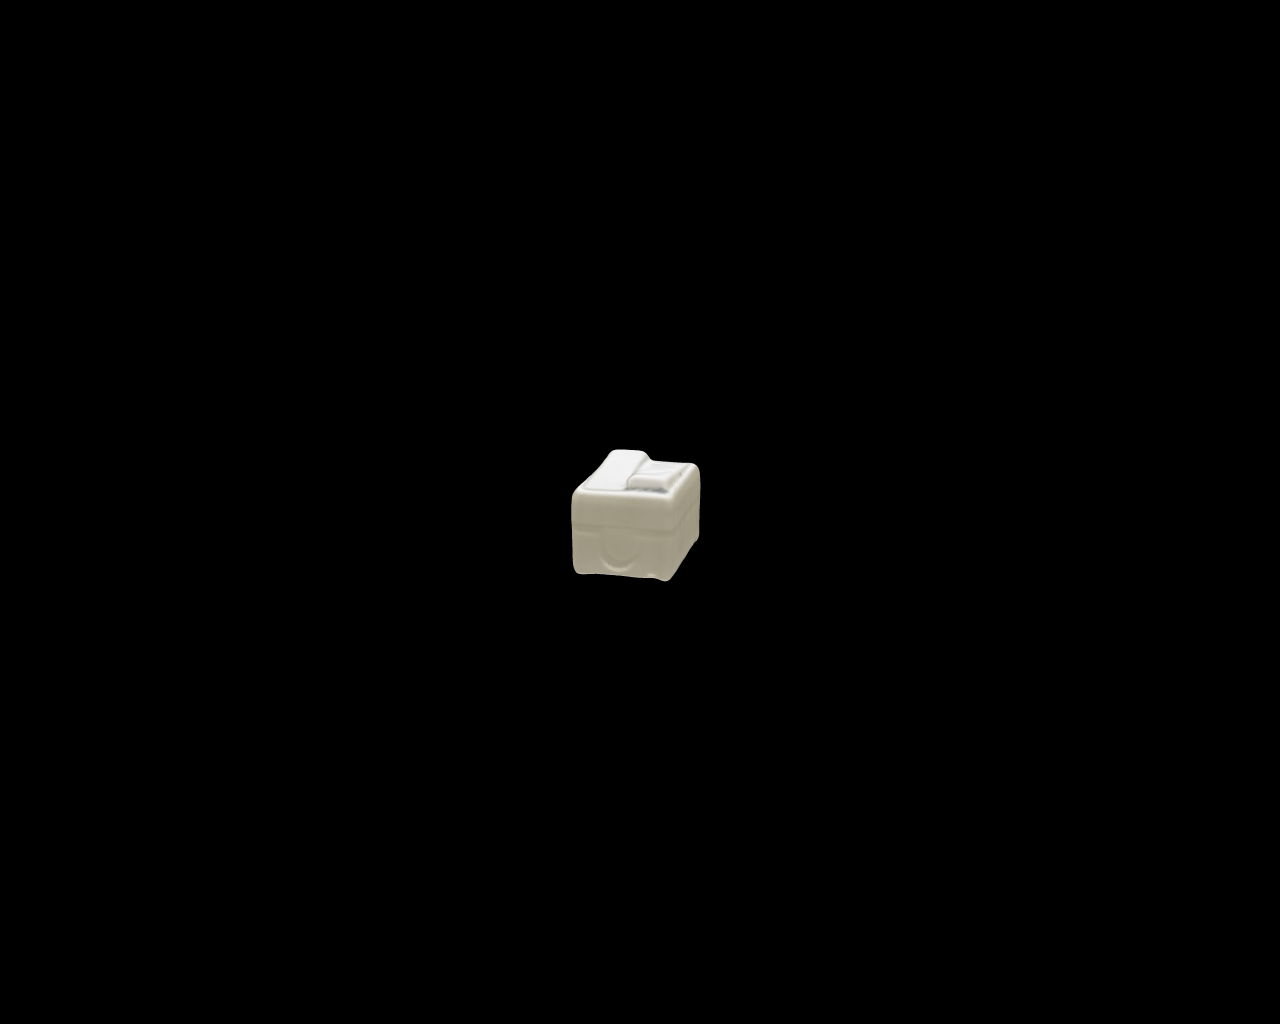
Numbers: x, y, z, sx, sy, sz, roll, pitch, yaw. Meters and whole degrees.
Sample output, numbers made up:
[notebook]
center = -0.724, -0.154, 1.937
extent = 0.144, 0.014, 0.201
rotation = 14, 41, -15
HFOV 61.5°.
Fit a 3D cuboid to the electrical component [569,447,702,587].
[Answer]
[electrical component]
center = 0.001, -0.003, 0.650
extent = 0.062, 0.061, 0.096
rotation = 5, 19, 15
